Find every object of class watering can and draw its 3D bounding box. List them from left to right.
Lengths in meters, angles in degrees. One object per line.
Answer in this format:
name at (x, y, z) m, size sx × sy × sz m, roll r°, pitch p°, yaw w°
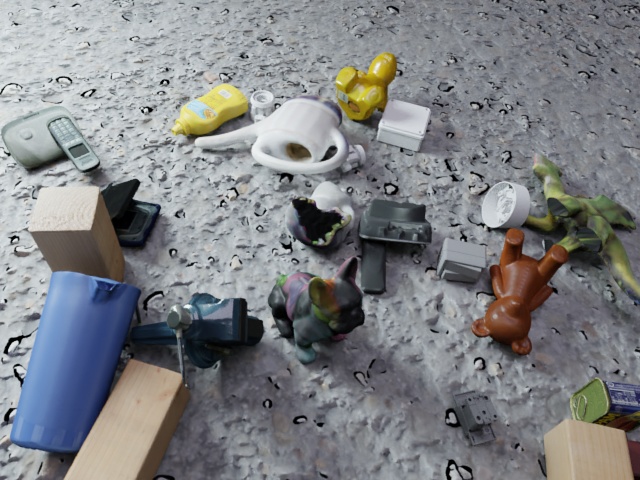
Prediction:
watering can at (-0.091, -0.245, 1.168) m, size 0.348 × 0.101 × 0.229 m, roll 14°, pitch 51°, yaw 16°

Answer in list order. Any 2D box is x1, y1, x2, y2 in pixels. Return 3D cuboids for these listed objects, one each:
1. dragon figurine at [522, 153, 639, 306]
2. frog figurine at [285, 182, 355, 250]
dragon figurine at (0.581, -0.035, 1.077) m, size 0.245 × 0.119 × 0.417 m, roll -20°, pitch 57°, yaw -30°
frog figurine at (0.003, -0.052, 1.043) m, size 0.137 × 0.121 × 0.161 m, roll 0°, pitch 16°, yaw 5°
